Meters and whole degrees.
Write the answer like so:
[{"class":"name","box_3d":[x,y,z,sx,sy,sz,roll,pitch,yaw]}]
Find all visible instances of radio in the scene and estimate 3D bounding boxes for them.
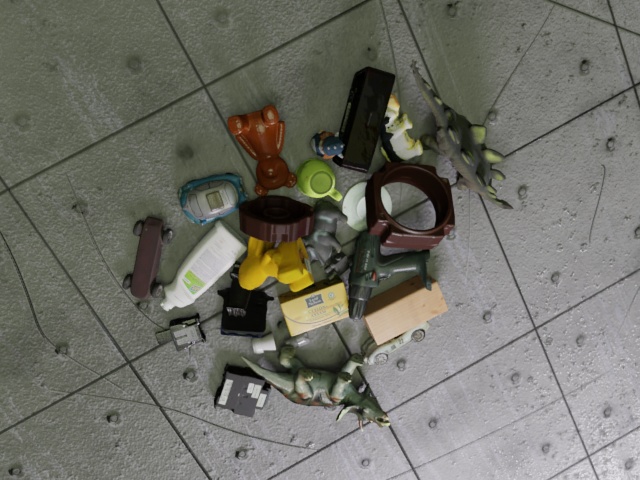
[{"class":"radio","box_3d":[0.097,-0.278,1.254,0.073,0.131,0.229,14,100,-13]}]

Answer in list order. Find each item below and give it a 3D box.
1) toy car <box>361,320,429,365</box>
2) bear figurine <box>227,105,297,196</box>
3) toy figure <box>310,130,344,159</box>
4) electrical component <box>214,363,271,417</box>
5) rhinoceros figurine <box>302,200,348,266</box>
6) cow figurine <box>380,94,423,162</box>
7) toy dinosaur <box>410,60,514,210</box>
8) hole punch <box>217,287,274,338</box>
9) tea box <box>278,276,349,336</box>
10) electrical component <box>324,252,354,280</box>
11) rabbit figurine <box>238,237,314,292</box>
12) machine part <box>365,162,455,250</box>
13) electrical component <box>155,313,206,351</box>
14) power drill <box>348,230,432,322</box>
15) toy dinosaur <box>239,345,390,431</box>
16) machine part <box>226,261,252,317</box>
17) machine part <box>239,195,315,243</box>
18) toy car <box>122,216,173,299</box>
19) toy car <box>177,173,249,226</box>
[{"class":"toy car","box_3d":[0.198,0.263,1.431,0.202,0.074,0.056,-31,110,-2]},{"class":"bear figurine","box_3d":[-0.128,-0.199,1.237,0.120,0.132,0.195,-12,99,3]},{"class":"toy figure","box_3d":[0.016,-0.217,1.242,0.058,0.154,0.064,-40,108,-2]},{"class":"electrical component","box_3d":[-0.198,0.392,1.398,0.134,0.058,0.114,19,101,-14]},{"class":"rhinoceros figurine","box_3d":[-0.003,-0.004,1.332,0.112,0.073,0.190,18,99,-15]},{"class":"cow figurine","box_3d":[0.178,-0.266,1.306,0.098,0.068,0.167,-25,106,18]},{"class":"toy dinosaur","box_3d":[0.333,-0.232,1.276,0.105,0.199,0.471,-45,108,-1]},{"class":"hole punch","box_3d":[-0.191,0.186,1.344,0.142,0.092,0.116,6,64,-8]},{"class":"tea box","box_3d":[-0.012,0.167,1.373,0.170,0.068,0.098,-20,106,-4]},{"class":"electrical component","box_3d":[0.051,0.060,1.363,0.094,0.021,0.063,-38,145,-17]},{"class":"rabbit figurine","box_3d":[-0.120,0.053,1.265,0.173,0.121,0.162,-22,75,16]},{"class":"machine part","box_3d":[0.216,-0.084,1.296,0.201,0.087,0.201,4,67,-11]},{"class":"electrical component","box_3d":[-0.350,0.233,1.338,0.119,0.048,0.074,-13,104,-9]},{"class":"power drill","box_3d":[0.174,0.090,1.341,0.207,0.086,0.232,-1,79,14]},{"class":"toy dinosaur","box_3d":[-0.014,0.383,1.401,0.405,0.131,0.192,12,121,-1]},{"class":"machine part","box_3d":[-0.190,0.120,1.309,0.084,0.039,0.139,21,57,-12]},{"class":"machine part","box_3d":[-0.102,-0.049,1.249,0.179,0.179,0.056,0,114,-11]},{"class":"toy car","box_3d":[-0.408,0.044,1.280,0.089,0.053,0.202,15,99,7]},{"class":"toy car","box_3d":[-0.249,-0.093,1.252,0.162,0.103,0.109,-17,107,-4]}]
